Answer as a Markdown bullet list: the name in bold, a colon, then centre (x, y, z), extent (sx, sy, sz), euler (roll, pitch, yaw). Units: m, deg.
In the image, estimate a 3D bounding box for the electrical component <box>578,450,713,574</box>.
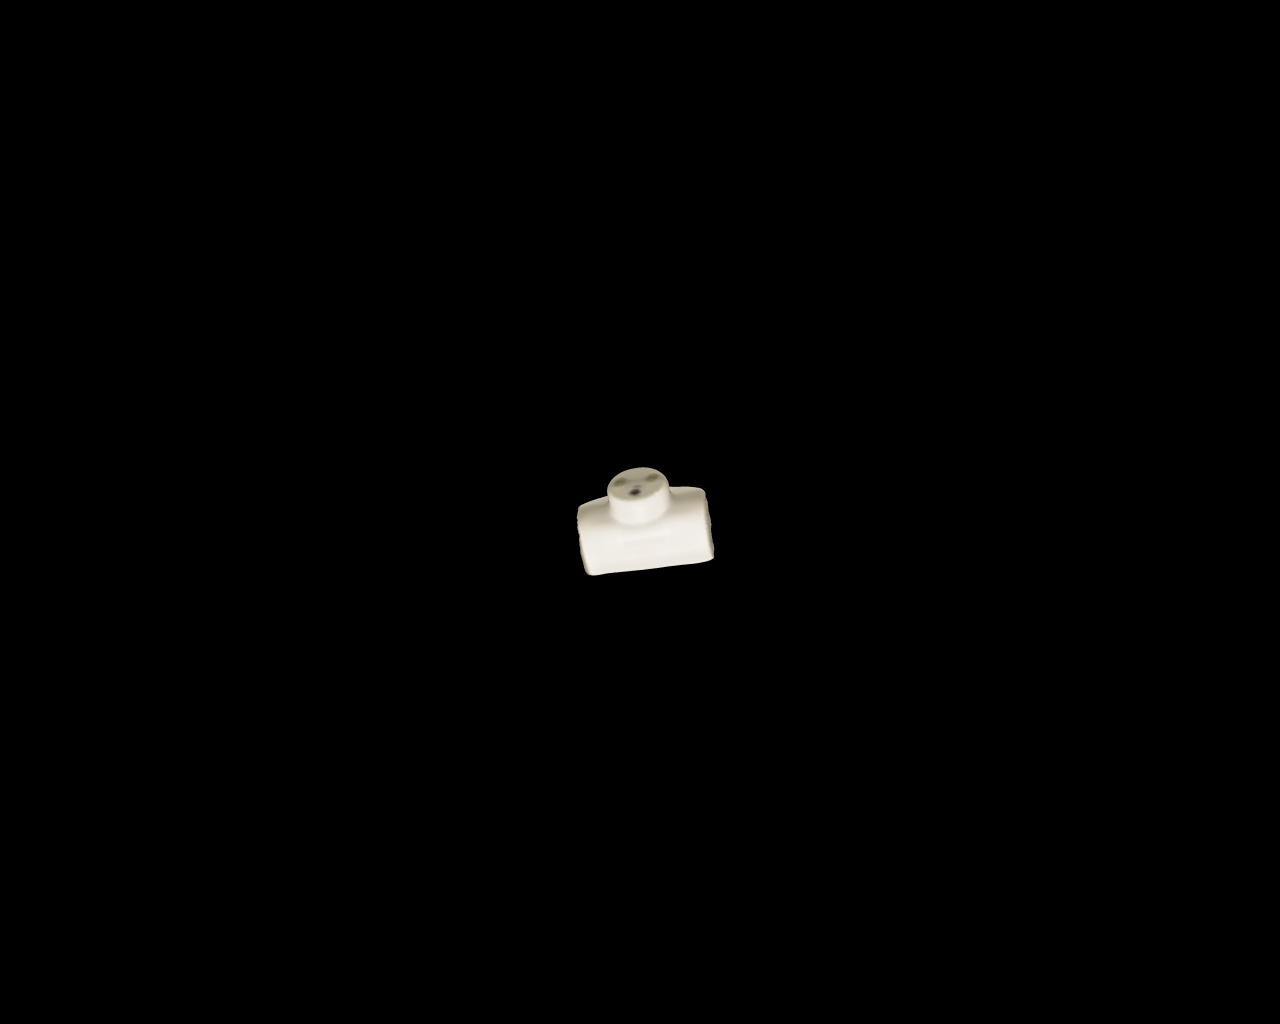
- **electrical component**: centre (0.001, -0.003, 0.650), extent (0.077, 0.079, 0.043), euler (-8, 34, 5)
